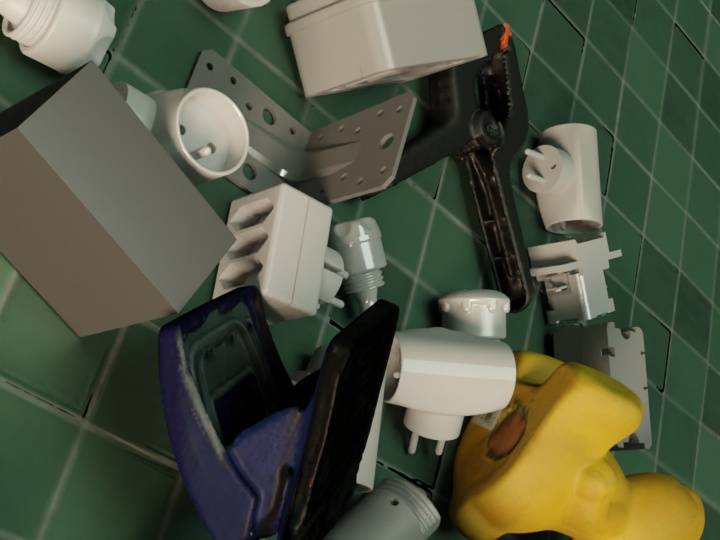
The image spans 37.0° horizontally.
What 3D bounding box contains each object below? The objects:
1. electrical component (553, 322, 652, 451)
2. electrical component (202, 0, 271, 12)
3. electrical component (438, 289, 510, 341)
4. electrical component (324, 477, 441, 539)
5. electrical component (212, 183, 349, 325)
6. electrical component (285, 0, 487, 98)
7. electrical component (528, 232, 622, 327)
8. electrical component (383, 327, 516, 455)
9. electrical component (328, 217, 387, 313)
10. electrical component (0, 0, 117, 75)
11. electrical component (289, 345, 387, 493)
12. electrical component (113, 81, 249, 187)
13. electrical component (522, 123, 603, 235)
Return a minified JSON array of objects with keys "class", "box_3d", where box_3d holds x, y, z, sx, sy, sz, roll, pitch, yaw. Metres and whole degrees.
[{"class":"electrical component","box_3d":[0.175,0.088,0.796,0.050,0.056,0.089,11,72,-44]},{"class":"electrical component","box_3d":[-0.061,-0.169,0.609,0.040,0.078,0.040,-5,98,-42]},{"class":"electrical component","box_3d":[0.076,0.044,0.716,0.048,0.048,0.062,4,85,-45]},{"class":"electrical component","box_3d":[0.012,0.151,0.623,0.081,0.043,0.043,-33,104,-45]},{"class":"electrical component","box_3d":[-0.035,-0.001,0.610,0.077,0.047,0.065,27,62,-39]},{"class":"electrical component","box_3d":[0.017,-0.150,0.679,0.113,0.078,0.057,-19,97,-46]},{"class":"electrical component","box_3d":[0.163,0.008,0.814,0.081,0.042,0.063,-12,90,-46]},{"class":"electrical component","box_3d":[0.049,0.080,0.672,0.077,0.044,0.079,6,107,-20]},{"class":"electrical component","box_3d":[0.000,0.000,0.655,0.035,0.035,0.061,-17,95,-46]},{"class":"electrical component","box_3d":[-0.154,-0.124,0.522,0.062,0.043,0.043,24,63,-39]},{"class":"electrical component","box_3d":[-0.022,0.079,0.606,0.079,0.043,0.077,25,63,-39]},{"class":"electrical component","box_3d":[-0.109,-0.067,0.530,0.079,0.077,0.044,30,61,-37]},{"class":"electrical component","box_3d":[0.151,-0.073,0.821,0.079,0.043,0.077,12,71,-43]}]
